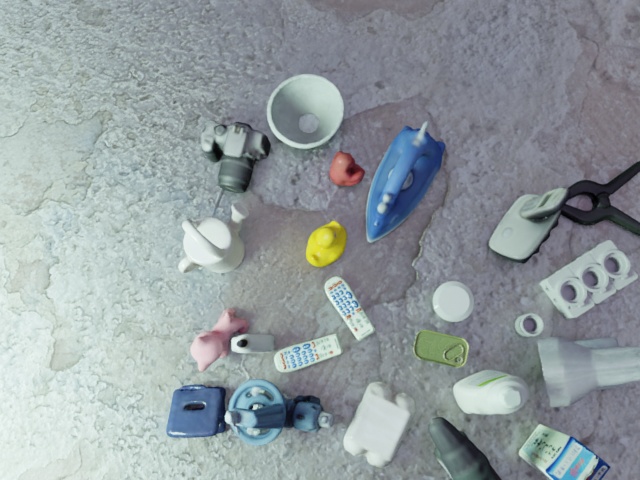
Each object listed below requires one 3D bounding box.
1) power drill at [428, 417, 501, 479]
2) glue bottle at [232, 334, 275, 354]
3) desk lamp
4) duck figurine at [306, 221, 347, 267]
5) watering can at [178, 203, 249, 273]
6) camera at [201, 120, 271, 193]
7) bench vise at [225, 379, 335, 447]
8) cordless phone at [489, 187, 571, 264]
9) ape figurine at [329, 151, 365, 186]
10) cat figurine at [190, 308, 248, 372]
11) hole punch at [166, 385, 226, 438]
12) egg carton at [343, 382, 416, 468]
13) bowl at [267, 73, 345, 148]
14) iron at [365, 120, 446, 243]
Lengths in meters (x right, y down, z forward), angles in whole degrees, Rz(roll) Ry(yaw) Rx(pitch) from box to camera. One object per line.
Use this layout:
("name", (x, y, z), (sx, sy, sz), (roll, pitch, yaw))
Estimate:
("power drill", (0.263, 0.405, 1.017), (0.075, 0.208, 0.229), (-38, 78, -3))
("glue bottle", (-0.138, 0.202, 1.111), (0.078, 0.173, 0.037), (-6, 78, 4))
("desk lamp", (0.477, 0.227, 1.029), (0.203, 0.213, 0.118), (-8, 78, 4))
("duck figurine", (0.011, 0.004, 1.180), (0.077, 0.086, 0.104), (37, 84, 11))
("watering can", (-0.216, -0.003, 1.146), (0.100, 0.194, 0.173), (24, 82, 10))
("camera", (-0.192, -0.178, 1.226), (0.143, 0.101, 0.137), (11, 80, 7))
("bench vise", (-0.084, 0.313, 1.061), (0.207, 0.220, 0.121), (-13, 78, 3))
("cordless phone", (0.407, -0.033, 1.100), (0.094, 0.185, 0.148), (32, 84, 11))
("ape figurine", (0.053, -0.155, 1.203), (0.076, 0.092, 0.078), (-22, 78, 1))
("cat figurine", (-0.210, 0.197, 1.147), (0.067, 0.118, 0.128), (33, 84, 11))
("hole punch", (-0.246, 0.339, 1.136), (0.108, 0.091, 0.101), (-3, 79, 5))
("egg carton", (0.117, 0.358, 1.111), (0.107, 0.069, 0.150), (24, 82, 9))
("bowl", (-0.027, -0.269, 1.242), (0.167, 0.075, 0.167), (-1, 79, 5))
("iron", (0.161, -0.119, 1.161), (0.118, 0.141, 0.258), (27, 83, 10))
